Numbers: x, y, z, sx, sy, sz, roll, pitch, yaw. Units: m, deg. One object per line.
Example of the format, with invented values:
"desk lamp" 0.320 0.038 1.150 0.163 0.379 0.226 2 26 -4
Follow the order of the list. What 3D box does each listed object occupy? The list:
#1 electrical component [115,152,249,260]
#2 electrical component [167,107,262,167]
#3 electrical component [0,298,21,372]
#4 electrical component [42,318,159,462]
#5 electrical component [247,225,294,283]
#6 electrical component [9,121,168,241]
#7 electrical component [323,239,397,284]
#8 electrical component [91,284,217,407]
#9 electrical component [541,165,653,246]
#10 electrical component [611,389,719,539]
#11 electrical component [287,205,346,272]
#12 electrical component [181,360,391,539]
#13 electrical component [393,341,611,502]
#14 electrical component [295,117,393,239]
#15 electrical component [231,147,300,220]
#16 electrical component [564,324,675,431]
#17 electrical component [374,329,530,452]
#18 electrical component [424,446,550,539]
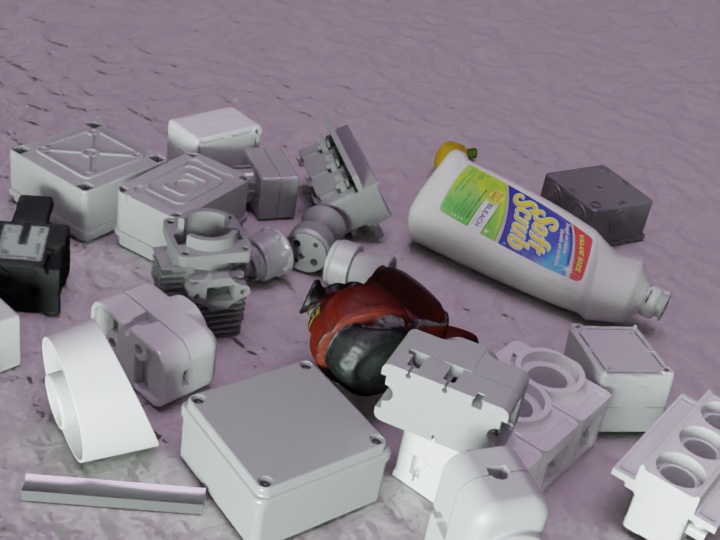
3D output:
"electrical component" -0.164 -0.056 0.998 0.078 0.057 0.113 25 36 22
"electrical component" -0.148 -0.128 1.110 0.096 0.061 0.061 -20 43 -38
"electrical component" -0.311 0.045 0.812 0.083 0.047 0.076 33 39 32
"electrical component" -0.181 0.083 0.747 0.064 0.099 0.099 -16 40 -25
"electrical component" -0.093 -0.009 0.959 0.062 0.048 0.048 -28 48 -35
"electrical component" -0.257 -0.087 1.023 0.109 0.056 0.109 28 37 26
"electrical component" 0.000 0.000 0.969 0.055 0.045 0.045 19 34 14
"electrical component" -0.157 0.055 0.833 0.095 0.053 0.059 34 40 32
"electrical component" 0.247 -0.068 1.138 0.100 0.048 0.099 -10 38 -29
"electrical component" 0.243 0.148 0.789 0.079 0.063 0.121 29 37 27
"electrical component" -0.042 -0.029 1.002 0.045 0.045 0.055 16 33 9
"electrical component" -0.054 0.125 0.750 0.109 0.056 0.109 -15 40 -33
"electrical component" 0.108 0.118 0.800 0.089 0.061 0.150 30 38 29
"electrical component" -0.019 -0.088 1.076 0.063 0.078 0.121 -25 38 1
"electrical component" -0.108 -0.086 1.069 0.077 0.047 0.065 -5 35 -22
"electrical component" 0.206 0.086 0.883 0.062 0.061 0.096 1 25 -11
"electrical component" 0.064 0.083 0.734 0.089 0.050 0.055 20 35 16
"electrical component" 0.081 0.168 0.684 0.054 0.095 0.059 -4 35 -21
